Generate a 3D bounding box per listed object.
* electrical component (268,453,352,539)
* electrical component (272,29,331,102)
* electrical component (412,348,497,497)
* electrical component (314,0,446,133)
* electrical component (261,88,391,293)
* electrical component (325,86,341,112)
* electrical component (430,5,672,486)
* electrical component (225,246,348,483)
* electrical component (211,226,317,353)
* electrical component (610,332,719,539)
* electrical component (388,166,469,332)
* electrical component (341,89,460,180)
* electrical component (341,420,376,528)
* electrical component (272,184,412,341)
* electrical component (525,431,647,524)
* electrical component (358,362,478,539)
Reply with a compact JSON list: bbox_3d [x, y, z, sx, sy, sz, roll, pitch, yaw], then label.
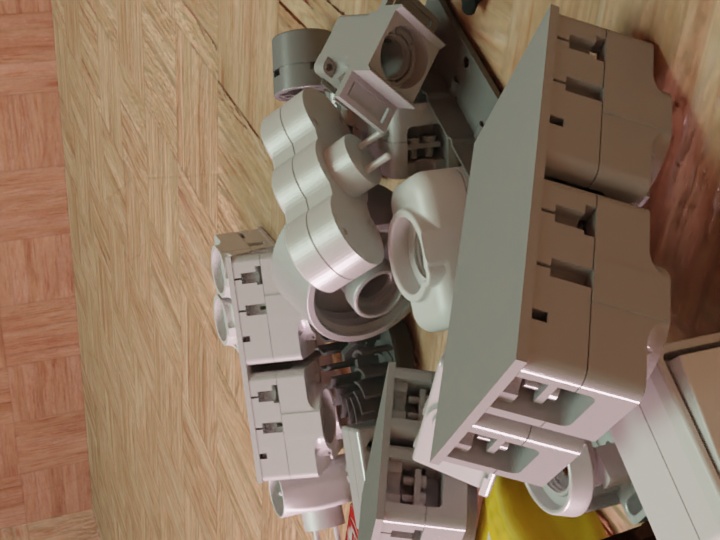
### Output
[{"bbox_3d":[-0.035,0.208,0.956,0.043,0.077,0.079,149,111,-67],"label":"electrical component"},{"bbox_3d":[-0.044,-0.164,0.861,0.055,0.055,0.047,167,98,-69],"label":"electrical component"},{"bbox_3d":[0.070,0.061,0.597,0.099,0.048,0.099,-56,-17,-46],"label":"electrical component"},{"bbox_3d":[0.009,-0.129,0.654,0.064,0.042,0.081,14,74,50],"label":"electrical component"},{"bbox_3d":[-0.012,-0.061,0.677,0.074,0.052,0.138,-32,54,25],"label":"electrical component"},{"bbox_3d":[-0.006,-0.106,0.801,0.043,0.043,0.081,-138,43,-59],"label":"electrical component"},{"bbox_3d":[0.087,-0.010,0.484,0.105,0.060,0.186,116,168,-56],"label":"electrical component"},{"bbox_3d":[-0.057,0.073,0.914,0.105,0.060,0.186,-27,-70,-78],"label":"electrical component"},{"bbox_3d":[-0.098,0.040,1.075,0.186,0.060,0.105,-136,42,-58],"label":"electrical component"},{"bbox_3d":[0.152,0.076,0.440,0.061,0.062,0.096,116,140,-57],"label":"electrical component"},{"bbox_3d":[0.055,-0.013,0.657,0.054,0.059,0.095,152,107,-68],"label":"electrical component"},{"bbox_3d":[0.025,-0.098,0.712,0.089,0.050,0.055,-144,49,-62],"label":"electrical component"},{"bbox_3d":[0.012,0.160,0.856,0.076,0.047,0.083,172,89,-69],"label":"electrical component"},{"bbox_3d":[0.000,0.000,0.745,0.060,0.108,0.108,50,144,44],"label":"electrical component"},{"bbox_3d":[0.116,0.092,0.544,0.058,0.057,0.078,111,144,-52],"label":"electrical component"},{"bbox_3d":[0.035,0.158,0.707,0.186,0.060,0.105,98,178,-52],"label":"electrical component"}]
